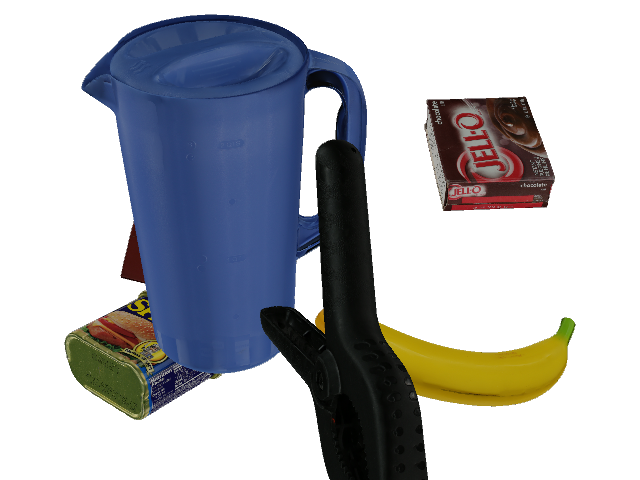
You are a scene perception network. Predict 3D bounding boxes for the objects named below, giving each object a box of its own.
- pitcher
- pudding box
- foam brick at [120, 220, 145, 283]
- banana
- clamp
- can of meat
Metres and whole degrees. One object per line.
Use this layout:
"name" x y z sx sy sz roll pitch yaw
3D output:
"pitcher" -0.063 -0.028 0.760 0.149 0.243 0.144 25 41 32
"pudding box" 0.140 -0.075 0.907 0.090 0.039 0.113 -2 43 -5
"foam brick" -0.159 0.014 1.088 0.078 0.051 0.053 15 26 -7
"banana" 0.094 0.084 0.753 0.197 0.037 0.069 5 43 -14
"clamp" 0.017 0.062 0.560 0.036 0.165 0.210 -4 46 -20
"can of meat" -0.143 0.092 0.863 0.102 0.057 0.083 22 35 35
